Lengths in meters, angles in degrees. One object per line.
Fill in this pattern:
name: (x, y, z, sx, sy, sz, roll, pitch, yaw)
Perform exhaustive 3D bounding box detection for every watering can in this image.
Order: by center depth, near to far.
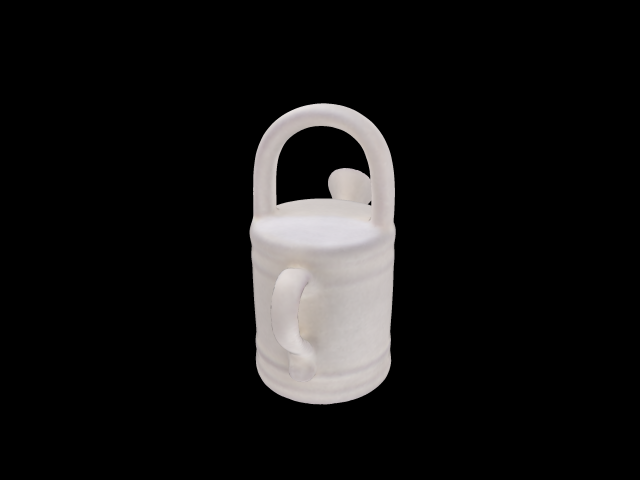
watering can: (0.001, 0.001, 0.400, 0.101, 0.194, 0.172, -3, 23, -6)
